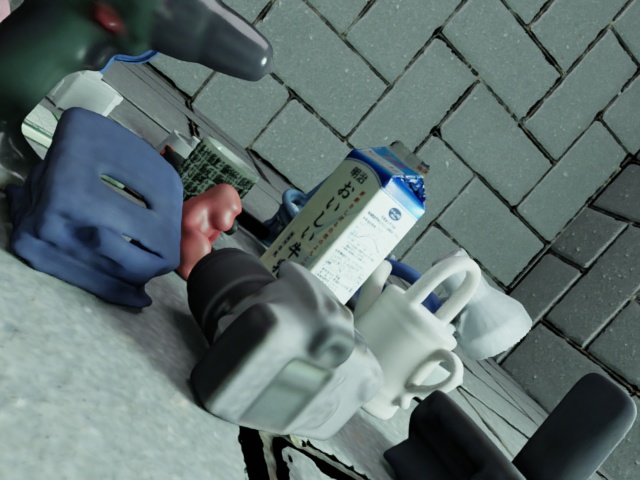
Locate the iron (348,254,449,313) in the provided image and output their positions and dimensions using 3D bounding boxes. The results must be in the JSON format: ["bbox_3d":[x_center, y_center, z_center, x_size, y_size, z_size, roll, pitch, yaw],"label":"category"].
[{"bbox_3d":[0.136,0.100,1.106,0.119,0.141,0.257,36,8,-46],"label":"iron"}]

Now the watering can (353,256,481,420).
[{"bbox_3d":[0.097,0.089,0.638,0.172,0.194,0.101,43,6,21],"label":"watering can"}]

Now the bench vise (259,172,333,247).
[{"bbox_3d":[-0.016,-0.063,0.929,0.122,0.219,0.206,37,7,-36],"label":"bench vise"}]

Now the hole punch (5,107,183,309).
[{"bbox_3d":[-0.143,-0.022,0.394,0.109,0.091,0.100,36,7,-42],"label":"hole punch"}]

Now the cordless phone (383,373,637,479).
[{"bbox_3d":[0.160,0.169,0.486,0.094,0.185,0.147,36,7,-43],"label":"cordless phone"}]

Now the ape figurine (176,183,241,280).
[{"bbox_3d":[-0.112,-0.014,0.549,0.076,0.092,0.078,42,5,10],"label":"ape figurine"}]

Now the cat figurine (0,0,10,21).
[{"bbox_3d":[-0.301,-0.185,0.454,0.067,0.117,0.128,41,5,-3],"label":"cat figurine"}]

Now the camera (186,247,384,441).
[{"bbox_3d":[-0.032,0.064,0.434,0.144,0.100,0.136,35,8,-48],"label":"camera"}]

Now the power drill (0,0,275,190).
[{"bbox_3d":[-0.180,-0.136,0.424,0.230,0.208,0.075,40,5,-15],"label":"power drill"}]

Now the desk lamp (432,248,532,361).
[{"bbox_3d":[0.203,0.132,0.933,0.203,0.213,0.118,41,5,-3],"label":"desk lamp"}]

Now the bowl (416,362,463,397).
[{"bbox_3d":[0.112,0.162,0.795,0.167,0.074,0.167,41,5,-4],"label":"bowl"}]
